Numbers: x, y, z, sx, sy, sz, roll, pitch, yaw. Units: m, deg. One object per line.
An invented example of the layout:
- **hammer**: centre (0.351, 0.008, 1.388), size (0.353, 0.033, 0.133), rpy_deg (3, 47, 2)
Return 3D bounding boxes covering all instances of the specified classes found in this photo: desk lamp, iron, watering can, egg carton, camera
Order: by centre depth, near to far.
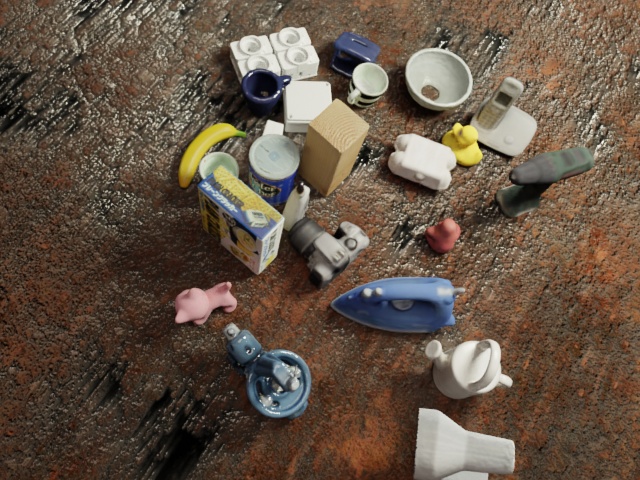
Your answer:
- **desk lamp**: centre (0.243, 0.379, 1.029), size (0.203, 0.213, 0.118), rpy_deg (11, 68, -5)
- **watering can**: centre (0.285, 0.245, 1.096), size (0.173, 0.194, 0.101), rpy_deg (1, 70, -8)
- **iron**: centre (0.157, 0.118, 1.152), size (0.258, 0.141, 0.118), rpy_deg (1, 70, -9)
- **camera**: centre (0.011, 0.004, 1.193), size (0.143, 0.100, 0.136), rpy_deg (-42, 81, -20)
- **egg carton**: centre (0.234, -0.177, 1.312), size (0.150, 0.069, 0.107), rpy_deg (20, 68, -1)

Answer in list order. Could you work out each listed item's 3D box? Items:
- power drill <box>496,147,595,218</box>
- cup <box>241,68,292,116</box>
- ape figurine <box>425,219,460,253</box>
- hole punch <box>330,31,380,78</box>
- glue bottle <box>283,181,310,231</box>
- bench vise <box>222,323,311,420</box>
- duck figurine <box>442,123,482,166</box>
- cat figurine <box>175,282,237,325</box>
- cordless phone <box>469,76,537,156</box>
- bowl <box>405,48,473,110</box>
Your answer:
- **power drill**: centre (0.475, -0.128, 1.257), size (0.230, 0.208, 0.075), rpy_deg (-21, 74, -15)
- **cup**: centre (-0.122, -0.330, 1.299), size (0.118, 0.095, 0.091), rpy_deg (-24, 75, -16)
- **ape figurine**: centre (0.272, -0.017, 1.246), size (0.078, 0.092, 0.076), rpy_deg (11, 68, -4)
- **hole punch**: centre (0.085, -0.457, 1.380), size (0.108, 0.091, 0.101), rpy_deg (25, 68, 1)
- **glue bottle**: centre (-0.046, -0.080, 1.176), size (0.037, 0.173, 0.078), rpy_deg (27, 68, 2)
- **bench vise**: centre (-0.104, 0.237, 1.024), size (0.207, 0.219, 0.121), rpy_deg (29, 68, 3)
- **duck figurine**: centre (0.342, -0.229, 1.339), size (0.078, 0.086, 0.104), rpy_deg (-41, 80, -20)
- **cat figurine**: centre (-0.225, 0.117, 1.105), size (0.128, 0.117, 0.067), rpy_deg (-26, 75, -17)
- **cordless phone**: centre (0.441, -0.289, 1.323), size (0.147, 0.185, 0.094), rpy_deg (26, 68, 1)
- **bowl**: centre (0.279, -0.377, 1.390), size (0.167, 0.074, 0.167), rpy_deg (3, 69, -8)
